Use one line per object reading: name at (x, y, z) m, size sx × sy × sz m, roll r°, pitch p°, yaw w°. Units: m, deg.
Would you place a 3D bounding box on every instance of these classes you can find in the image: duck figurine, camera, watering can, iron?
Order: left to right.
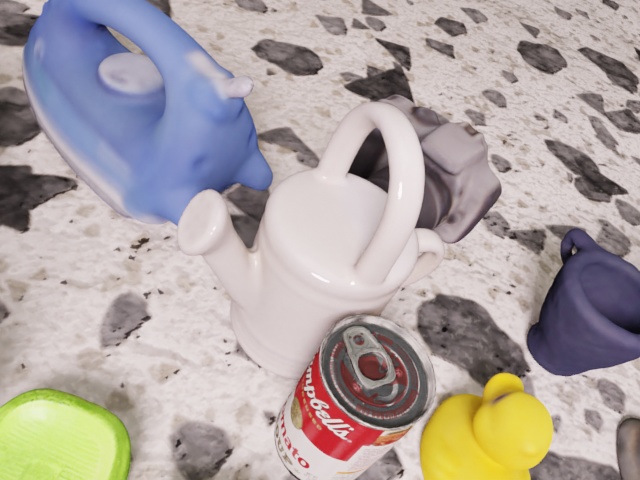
iron at (-0.149, -0.129, 0.441) m, size 0.258 × 0.141 × 0.119 m, roll 40°, pitch 47°, yaw 12°
watering can at (0.004, 0.003, 0.358) m, size 0.173 × 0.194 × 0.100 m, roll -19°, pitch 61°, yaw -35°
camera at (0.075, -0.057, 0.506) m, size 0.143 × 0.100 × 0.137 m, roll 43°, pitch 48°, yaw 15°
duck figurine at (0.114, 0.136, 0.368) m, size 0.077 × 0.086 × 0.104 m, roll 19°, pitch 46°, yaw -7°

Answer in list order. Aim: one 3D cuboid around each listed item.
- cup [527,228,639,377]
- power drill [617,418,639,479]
cup at (0.210, 0.058, 0.470) m, size 0.092 × 0.095 × 0.117 m, roll 4°, pitch 50°, yaw -21°
power drill at (0.306, 0.123, 0.378) m, size 0.229 × 0.208 × 0.075 m, roll 24°, pitch 46°, yaw -3°
